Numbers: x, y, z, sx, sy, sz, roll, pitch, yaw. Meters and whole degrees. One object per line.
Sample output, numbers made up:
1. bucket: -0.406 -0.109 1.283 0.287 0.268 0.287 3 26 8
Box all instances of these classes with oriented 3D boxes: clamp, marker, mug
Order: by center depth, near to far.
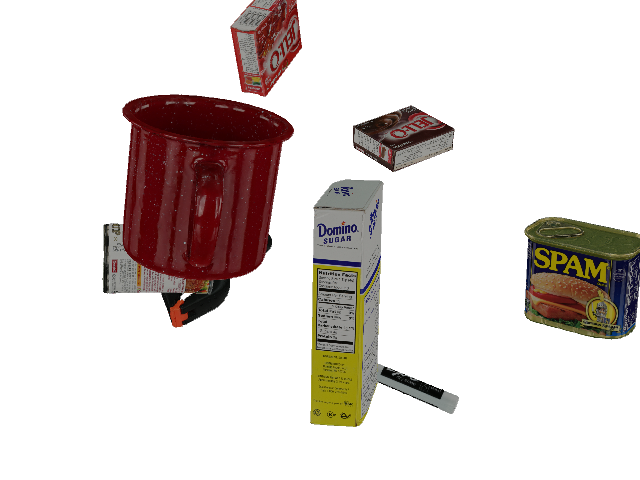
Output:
1. mug: -0.064 -0.025 0.581 0.093 0.081 0.117 4 21 -13
2. marker: 0.078 0.140 1.058 0.121 0.020 0.020 22 6 14
3. clamp: -0.126 0.036 1.241 0.120 0.039 0.171 -2 40 12

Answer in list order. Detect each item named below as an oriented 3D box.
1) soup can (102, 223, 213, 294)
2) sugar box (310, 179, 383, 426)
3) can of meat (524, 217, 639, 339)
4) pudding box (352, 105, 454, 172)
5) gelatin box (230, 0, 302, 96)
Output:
1. soup can: -0.156 0.018 1.020 0.102 0.068 0.068 1 0 -12
2. sugar box: 0.020 0.047 0.835 0.048 0.176 0.093 2 16 11
3. can of meat: 0.230 0.033 0.940 0.102 0.084 0.057 14 27 35
4. pudding box: 0.114 -0.142 1.474 0.113 0.039 0.090 -24 40 -29
5. gelatin box: -0.049 -0.192 1.013 0.030 0.073 0.089 13 46 20
